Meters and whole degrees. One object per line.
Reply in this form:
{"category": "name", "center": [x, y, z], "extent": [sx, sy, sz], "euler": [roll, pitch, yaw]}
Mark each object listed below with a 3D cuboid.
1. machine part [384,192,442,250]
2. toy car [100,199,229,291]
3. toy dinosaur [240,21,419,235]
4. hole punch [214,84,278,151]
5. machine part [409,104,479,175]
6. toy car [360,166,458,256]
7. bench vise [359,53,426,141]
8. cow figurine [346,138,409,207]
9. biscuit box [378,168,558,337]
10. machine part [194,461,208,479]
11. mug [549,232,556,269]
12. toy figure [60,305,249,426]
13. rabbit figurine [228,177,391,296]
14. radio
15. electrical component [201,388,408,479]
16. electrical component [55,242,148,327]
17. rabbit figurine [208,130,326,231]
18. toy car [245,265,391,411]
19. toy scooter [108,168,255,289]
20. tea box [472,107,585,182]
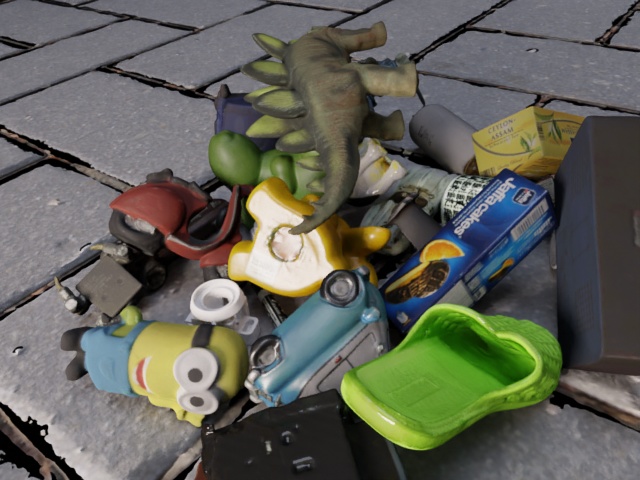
{"category": "machine part", "center": [0.142, 0.003, 0.631], "extent": [0.139, 0.039, 0.084], "euler": [39, 51, -4]}
{"category": "toy car", "center": [-0.195, -0.008, 0.715], "extent": [0.089, 0.053, 0.202], "euler": [19, 44, 32]}
{"category": "toy dinosaur", "center": [0.008, -0.165, 0.637], "extent": [0.199, 0.104, 0.472], "euler": [-4, 40, -7]}
{"category": "hole punch", "center": [-0.104, -0.171, 0.859], "extent": [0.116, 0.142, 0.092], "euler": [-16, 41, -33]}
{"category": "machine part", "center": [0.209, -0.145, 0.828], "extent": [0.079, 0.079, 0.243], "euler": [-16, 40, -14]}
{"category": "toy car", "center": [0.124, -0.047, 0.724], "extent": [0.074, 0.056, 0.202], "euler": [19, 44, 28]}
{"category": "bench vise", "center": [0.061, -0.216, 0.875], "extent": [0.224, 0.128, 0.241], "euler": [-19, 27, 10]}
{"category": "cow figurine", "center": [0.059, -0.090, 0.753], "extent": [0.098, 0.068, 0.167], "euler": [-46, 9, 7]}
{"category": "biscuit box", "center": [0.151, 0.020, 0.558], "extent": [0.202, 0.059, 0.063], "euler": [-44, 45, -1]}
{"category": "machine part", "center": [-0.016, 0.209, 0.408], "extent": [0.179, 0.055, 0.179], "euler": [-4, 36, 3]}
{"category": "mug", "center": [0.328, 0.009, 0.610], "extent": [0.107, 0.080, 0.109], "euler": [10, 32, 10]}
{"category": "toy figure", "center": [-0.159, 0.114, 0.528], "extent": [0.180, 0.082, 0.089], "euler": [5, 41, 17]}
{"category": "rabbit figurine", "center": [-0.001, -0.002, 0.625], "extent": [0.163, 0.121, 0.173], "euler": [14, 8, 12]}
{"category": "radio", "center": [0.275, 0.010, 0.509], "extent": [0.073, 0.131, 0.229], "euler": [5, 70, 10]}
{"category": "electrical component", "center": [-0.010, 0.169, 0.367], "extent": [0.134, 0.058, 0.115], "euler": [-14, 38, -8]}
{"category": "electrical component", "center": [-0.247, 0.052, 0.612], "extent": [0.078, 0.045, 0.102], "euler": [42, 75, 16]}
{"category": "rabbit figurine", "center": [-0.068, -0.093, 0.728], "extent": [0.170, 0.159, 0.121], "euler": [11, 34, -11]}
{"category": "toy car", "center": [0.012, 0.107, 0.504], "extent": [0.103, 0.109, 0.162], "euler": [41, 64, 20]}
{"category": "toy scooter", "center": [-0.148, -0.028, 0.644], "extent": [0.184, 0.075, 0.135], "euler": [28, 74, -10]}
{"category": "tea box", "center": [0.297, -0.120, 0.715], "extent": [0.169, 0.068, 0.098], "euler": [0, -13, -36]}
